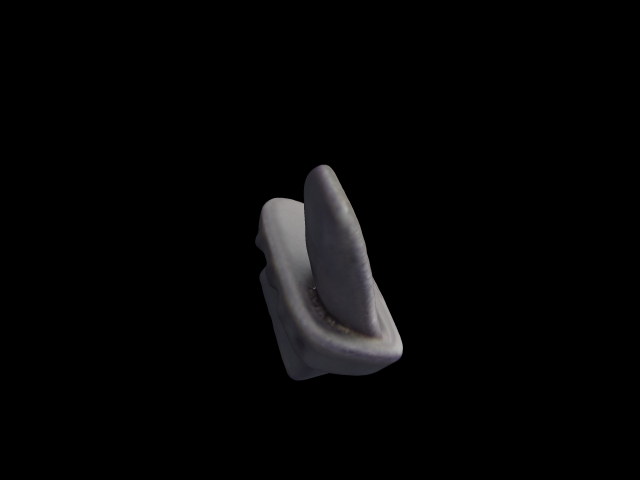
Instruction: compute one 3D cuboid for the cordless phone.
[{"bbox_3d":[0.004,0.001,0.400,0.094,0.185,0.147,-17,51,-13],"label":"cordless phone"}]
